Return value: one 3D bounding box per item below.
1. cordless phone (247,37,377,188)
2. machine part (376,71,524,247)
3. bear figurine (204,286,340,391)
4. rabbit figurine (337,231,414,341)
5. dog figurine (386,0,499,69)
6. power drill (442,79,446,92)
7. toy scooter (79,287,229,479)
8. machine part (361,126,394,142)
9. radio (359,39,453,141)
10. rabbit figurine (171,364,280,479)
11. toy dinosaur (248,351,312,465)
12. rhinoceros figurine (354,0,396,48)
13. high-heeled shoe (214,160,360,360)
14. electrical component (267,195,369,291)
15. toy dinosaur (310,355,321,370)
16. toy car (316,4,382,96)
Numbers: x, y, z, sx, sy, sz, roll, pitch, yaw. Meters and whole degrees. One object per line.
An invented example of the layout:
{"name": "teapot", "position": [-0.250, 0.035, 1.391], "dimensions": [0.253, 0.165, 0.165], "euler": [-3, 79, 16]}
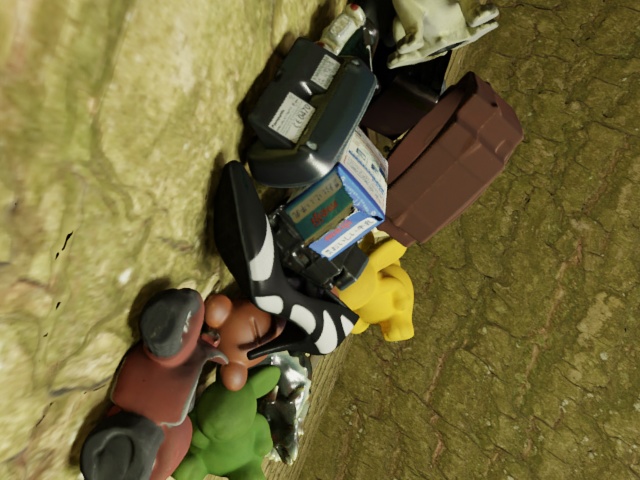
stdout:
{"name": "cordless phone", "position": [-0.023, -0.100, 0.562], "dimensions": [0.146, 0.089, 0.184], "euler": [-63, -176, -22]}
{"name": "machine part", "position": [0.151, -0.100, 0.677], "dimensions": [0.201, 0.087, 0.201], "euler": [-47, -172, 28]}
{"name": "bear figurine", "position": [-0.070, 0.101, 0.662], "dimensions": [0.196, 0.120, 0.132], "euler": [-21, -178, -41]}
{"name": "rabbit figurine", "position": [0.074, 0.066, 0.778], "dimensions": [0.173, 0.122, 0.162], "euler": [19, 91, -54]}
{"name": "dog figurine", "position": [0.103, -0.296, 0.568], "dimensions": [0.172, 0.121, 0.190], "euler": [-82, 153, -85]}
{"name": "power drill", "position": [0.207, -0.191, 0.924], "dimensions": [0.086, 0.207, 0.232], "euler": [-30, -175, 8]}
{"name": "toy scooter", "position": [-0.133, 0.132, 0.478], "dimensions": [0.135, 0.075, 0.183], "euler": [40, 68, -79]}
{"name": "machine part", "position": [0.132, -0.255, 1.023], "dimensions": [0.179, 0.056, 0.179], "euler": [21, 90, -80]}
{"name": "radio", "position": [0.131, -0.270, 0.760], "dimensions": [0.131, 0.073, 0.229], "euler": [-28, -137, 66]}
{"name": "rabbit figurine", "position": [-0.102, 0.217, 0.651], "dimensions": [0.170, 0.121, 0.159], "euler": [103, 7, -52]}
{"name": "toy dinosaur", "position": [-0.065, 0.248, 0.926], "dimensions": [0.405, 0.131, 0.192], "euler": [-42, 153, -78]}
{"name": "rhinoceros figurine", "position": [0.087, -0.332, 0.649], "dimensions": [0.112, 0.073, 0.190], "euler": [5, 109, -67]}
{"name": "high-heeled shoe", "position": [-0.021, 0.025, 0.544], "dimensions": [0.145, 0.086, 0.248], "euler": [-20, 126, -26]}
{"name": "electrical component", "position": [-0.001, -0.002, 0.663], "dimensions": [0.058, 0.134, 0.115], "euler": [-40, -173, 36]}
{"name": "toy dinosaur", "position": [0.024, 0.151, 1.173], "dimensions": [0.471, 0.105, 0.198], "euler": [-64, 173, 6]}
{"name": "toy car", "position": [0.029, -0.197, 0.634], "dimensions": [0.073, 0.056, 0.201], "euler": [-50, 166, -4]}
